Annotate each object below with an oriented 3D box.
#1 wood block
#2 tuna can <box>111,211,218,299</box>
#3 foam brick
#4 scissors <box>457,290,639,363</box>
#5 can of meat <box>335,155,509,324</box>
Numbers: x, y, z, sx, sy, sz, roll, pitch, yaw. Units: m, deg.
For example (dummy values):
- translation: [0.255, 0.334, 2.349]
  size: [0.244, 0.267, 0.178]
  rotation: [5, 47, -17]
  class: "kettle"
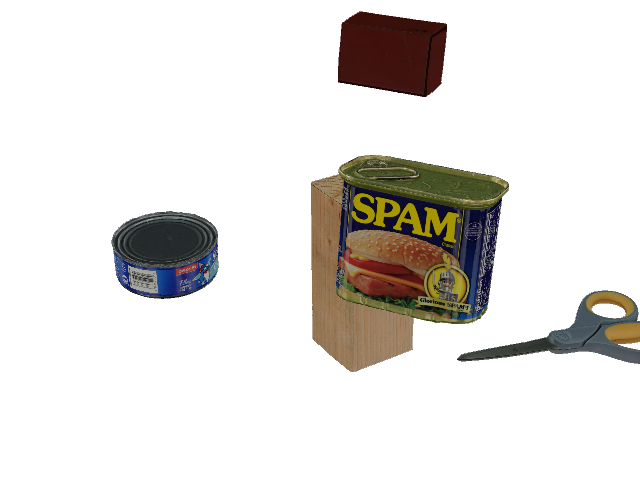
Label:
- translation: [0.048, 0.032, 1.217]
  size: [0.090, 0.206, 0.090]
  rotation: [-17, 32, -28]
  class: "wood block"
- translation: [-0.126, 0.011, 0.872]
  size: [0.086, 0.034, 0.086]
  rotation: [0, 31, 0]
  class: "tuna can"
- translation: [0.059, -0.153, 0.875]
  size: [0.078, 0.051, 0.053]
  rotation: [13, 25, 18]
  class: "foam brick"
- translation: [0.196, 0.071, 0.873]
  size: [0.201, 0.016, 0.096]
  rotation: [3, 32, -12]
  class: "scissors"
- translation: [0.060, -0.001, 0.666]
  size: [0.102, 0.084, 0.057]
  rotation: [13, 22, 23]
  class: "can of meat"
